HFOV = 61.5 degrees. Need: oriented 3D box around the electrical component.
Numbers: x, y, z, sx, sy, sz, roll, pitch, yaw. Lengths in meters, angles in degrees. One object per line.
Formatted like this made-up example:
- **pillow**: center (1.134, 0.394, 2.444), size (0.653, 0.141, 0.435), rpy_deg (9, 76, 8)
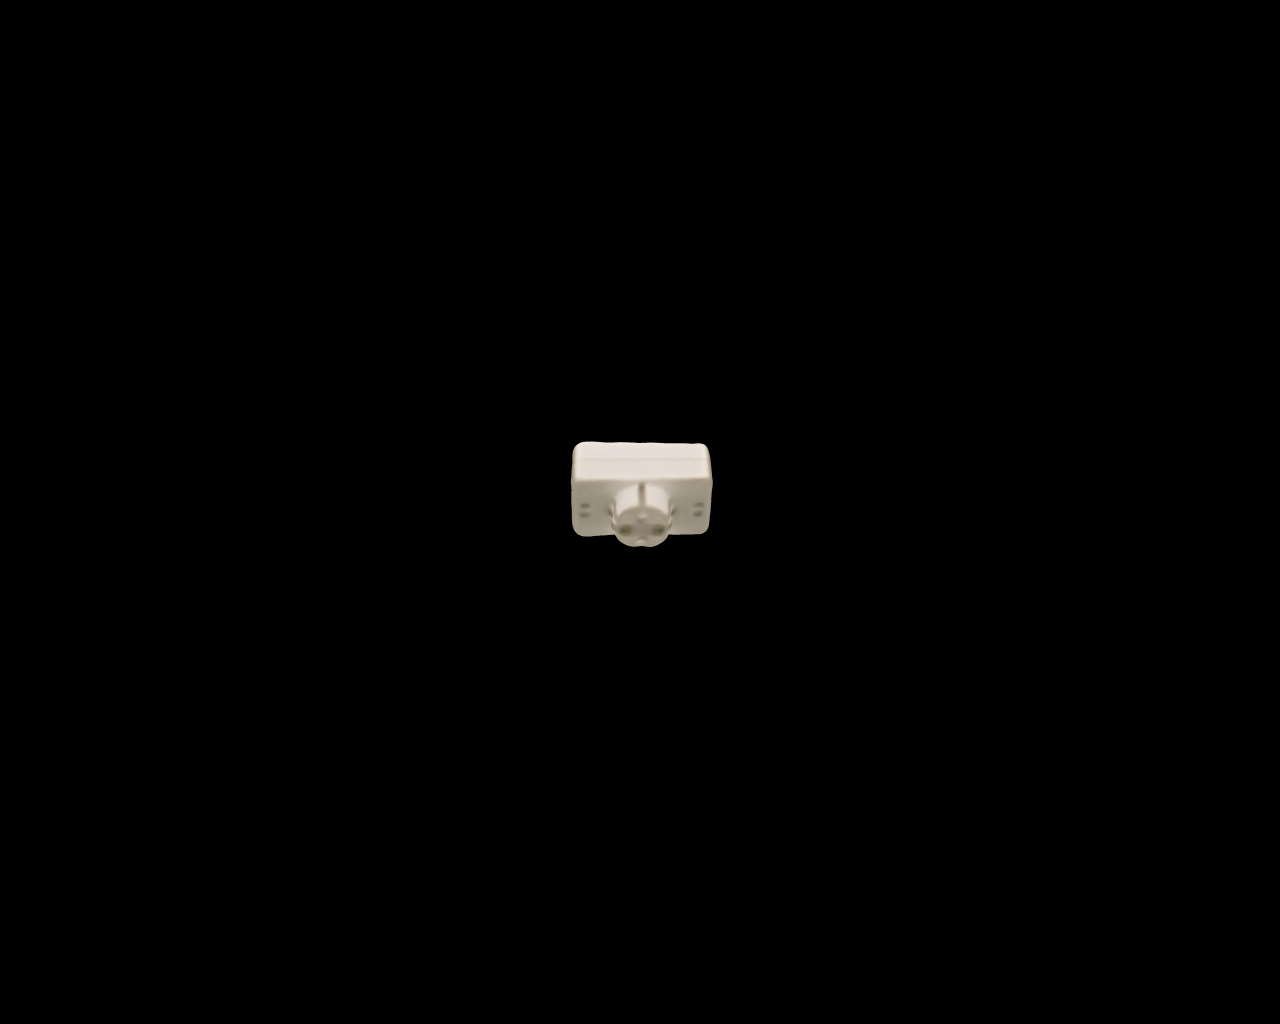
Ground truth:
- **electrical component**: center (0.001, -0.003, 0.650), size (0.083, 0.047, 0.076), rpy_deg (0, 39, 0)
